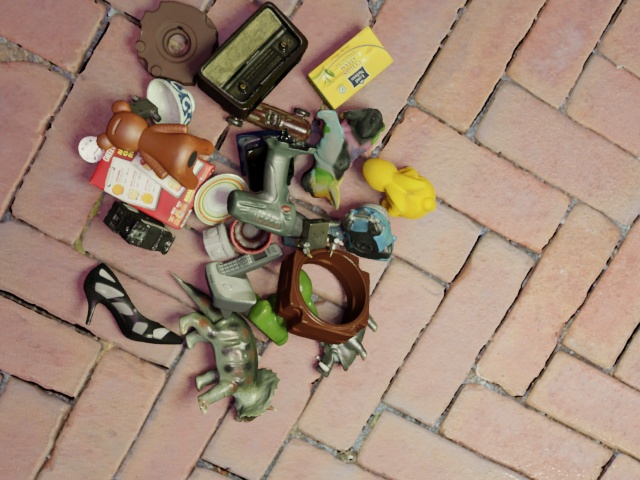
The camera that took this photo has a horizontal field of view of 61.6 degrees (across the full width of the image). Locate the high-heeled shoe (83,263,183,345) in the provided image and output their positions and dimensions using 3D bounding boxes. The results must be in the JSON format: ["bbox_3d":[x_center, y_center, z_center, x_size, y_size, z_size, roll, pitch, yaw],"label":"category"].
[{"bbox_3d":[-0.422,0.152,1.237,0.248,0.086,0.145,21,65,-26],"label":"high-heeled shoe"}]

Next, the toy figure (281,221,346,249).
[{"bbox_3d":[-0.011,-0.015,1.241,0.154,0.058,0.064,-4,125,-9],"label":"toy figure"}]

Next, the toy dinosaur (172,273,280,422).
[{"bbox_3d":[-0.209,0.254,1.240,0.192,0.131,0.404,-13,96,-16],"label":"toy dinosaur"}]

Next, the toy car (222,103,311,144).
[{"bbox_3d":[-0.117,-0.273,1.196,0.202,0.053,0.089,20,99,-9],"label":"toy car"}]

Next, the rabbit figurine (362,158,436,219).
[{"bbox_3d":[0.165,-0.113,1.182,0.173,0.162,0.122,34,102,-26],"label":"rabbit figurine"}]

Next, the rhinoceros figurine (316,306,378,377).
[{"bbox_3d":[0.059,0.243,1.281,0.112,0.073,0.190,28,95,-10],"label":"rhinoceros figurine"}]

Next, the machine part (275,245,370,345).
[{"bbox_3d":[0.010,0.117,1.188,0.201,0.087,0.201,20,57,-24],"label":"machine part"}]

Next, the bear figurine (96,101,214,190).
[{"bbox_3d":[-0.338,-0.193,1.098,0.196,0.132,0.120,22,89,9],"label":"bear figurine"}]

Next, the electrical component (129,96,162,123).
[{"bbox_3d":[-0.381,-0.273,1.137,0.094,0.021,0.063,40,50,21],"label":"electrical component"}]

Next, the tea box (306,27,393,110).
[{"bbox_3d":[0.064,-0.375,1.189,0.169,0.068,0.098,-41,100,0],"label":"tea box"}]

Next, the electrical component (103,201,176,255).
[{"bbox_3d":[-0.395,-0.030,1.164,0.058,0.134,0.114,-57,143,2],"label":"electrical component"}]

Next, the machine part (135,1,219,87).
[{"bbox_3d":[-0.305,-0.420,1.152,0.179,0.056,0.179,-1,98,-7],"label":"machine part"}]

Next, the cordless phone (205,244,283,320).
[{"bbox_3d":[-0.157,0.083,1.202,0.184,0.147,0.088,-25,127,-6],"label":"cordless phone"}]

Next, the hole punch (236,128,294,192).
[{"bbox_3d":[-0.122,-0.181,1.182,0.116,0.092,0.142,-21,130,-22],"label":"hole punch"}]

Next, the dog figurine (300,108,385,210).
[{"bbox_3d":[0.051,-0.180,1.202,0.192,0.108,0.219,-4,103,-8],"label":"dog figurine"}]

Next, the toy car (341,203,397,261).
[{"bbox_3d":[0.112,-0.029,1.204,0.109,0.161,0.103,8,56,25],"label":"toy car"}]

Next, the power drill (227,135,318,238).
[{"bbox_3d":[-0.071,-0.109,1.133,0.232,0.086,0.207,9,113,-27],"label":"power drill"}]

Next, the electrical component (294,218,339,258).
[{"bbox_3d":[-0.003,-0.004,1.151,0.102,0.045,0.078,0,114,-38],"label":"electrical component"}]

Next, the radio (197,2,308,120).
[{"bbox_3d":[-0.140,-0.374,1.137,0.131,0.073,0.229,42,78,-7],"label":"radio"}]

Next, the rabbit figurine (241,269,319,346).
[{"bbox_3d":[-0.072,0.150,1.236,0.159,0.121,0.170,44,77,-14],"label":"rabbit figurine"}]
